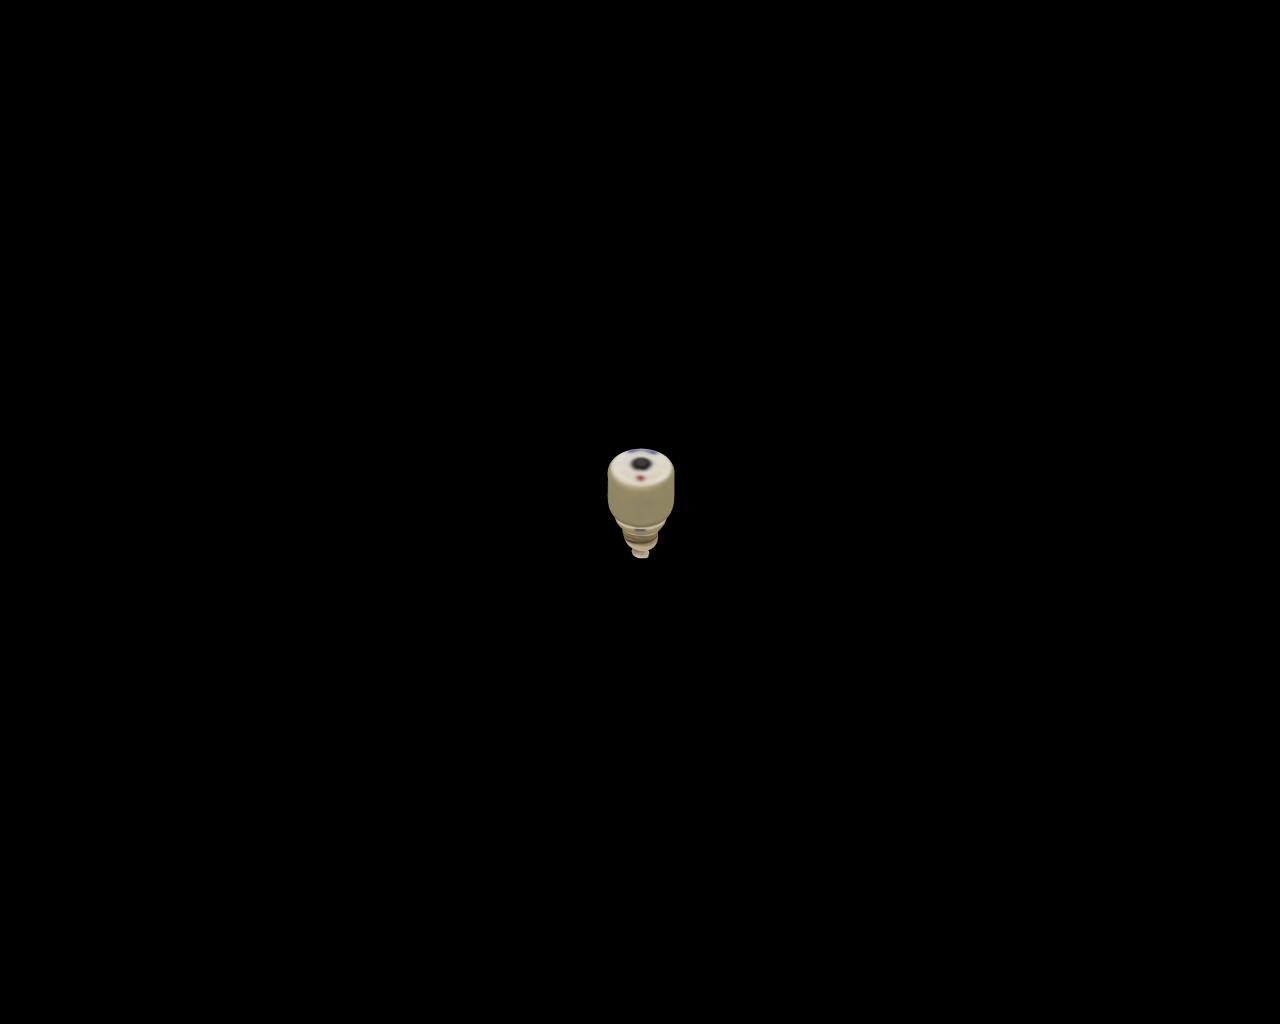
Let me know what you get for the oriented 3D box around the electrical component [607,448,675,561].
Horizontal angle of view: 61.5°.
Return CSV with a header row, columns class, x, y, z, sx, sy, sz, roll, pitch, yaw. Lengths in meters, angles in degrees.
class,x,y,z,sx,sy,sz,roll,pitch,yaw
electrical component,0.001,-0.003,0.650,0.040,0.078,0.040,0,41,0
